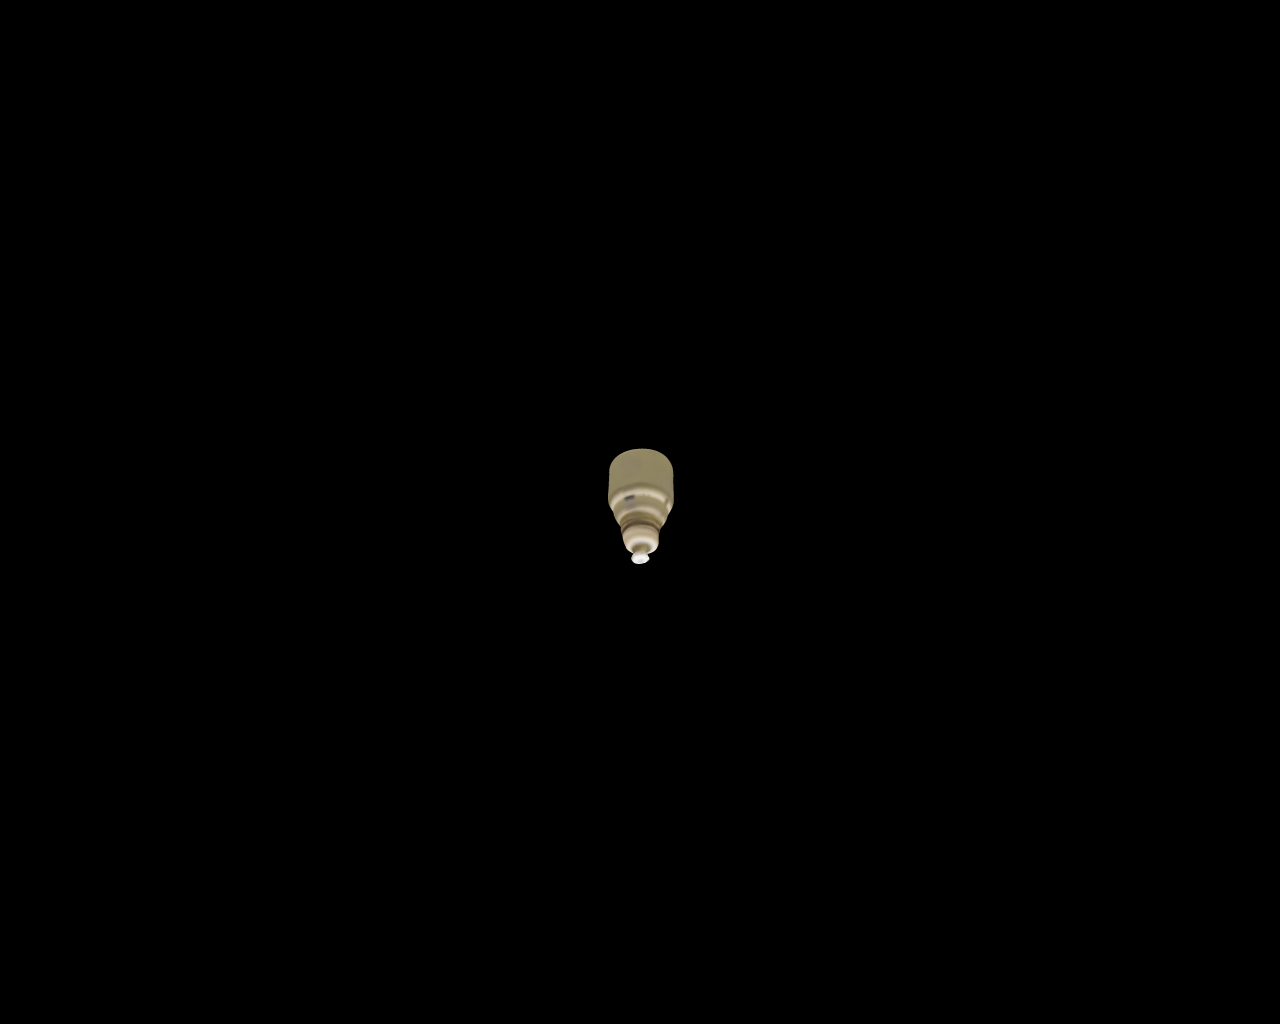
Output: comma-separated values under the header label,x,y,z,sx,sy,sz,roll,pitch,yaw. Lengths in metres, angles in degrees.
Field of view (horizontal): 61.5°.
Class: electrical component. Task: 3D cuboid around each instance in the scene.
label,x,y,z,sx,sy,sz,roll,pitch,yaw
electrical component,0.001,-0.003,0.650,0.040,0.078,0.040,0,-36,0
